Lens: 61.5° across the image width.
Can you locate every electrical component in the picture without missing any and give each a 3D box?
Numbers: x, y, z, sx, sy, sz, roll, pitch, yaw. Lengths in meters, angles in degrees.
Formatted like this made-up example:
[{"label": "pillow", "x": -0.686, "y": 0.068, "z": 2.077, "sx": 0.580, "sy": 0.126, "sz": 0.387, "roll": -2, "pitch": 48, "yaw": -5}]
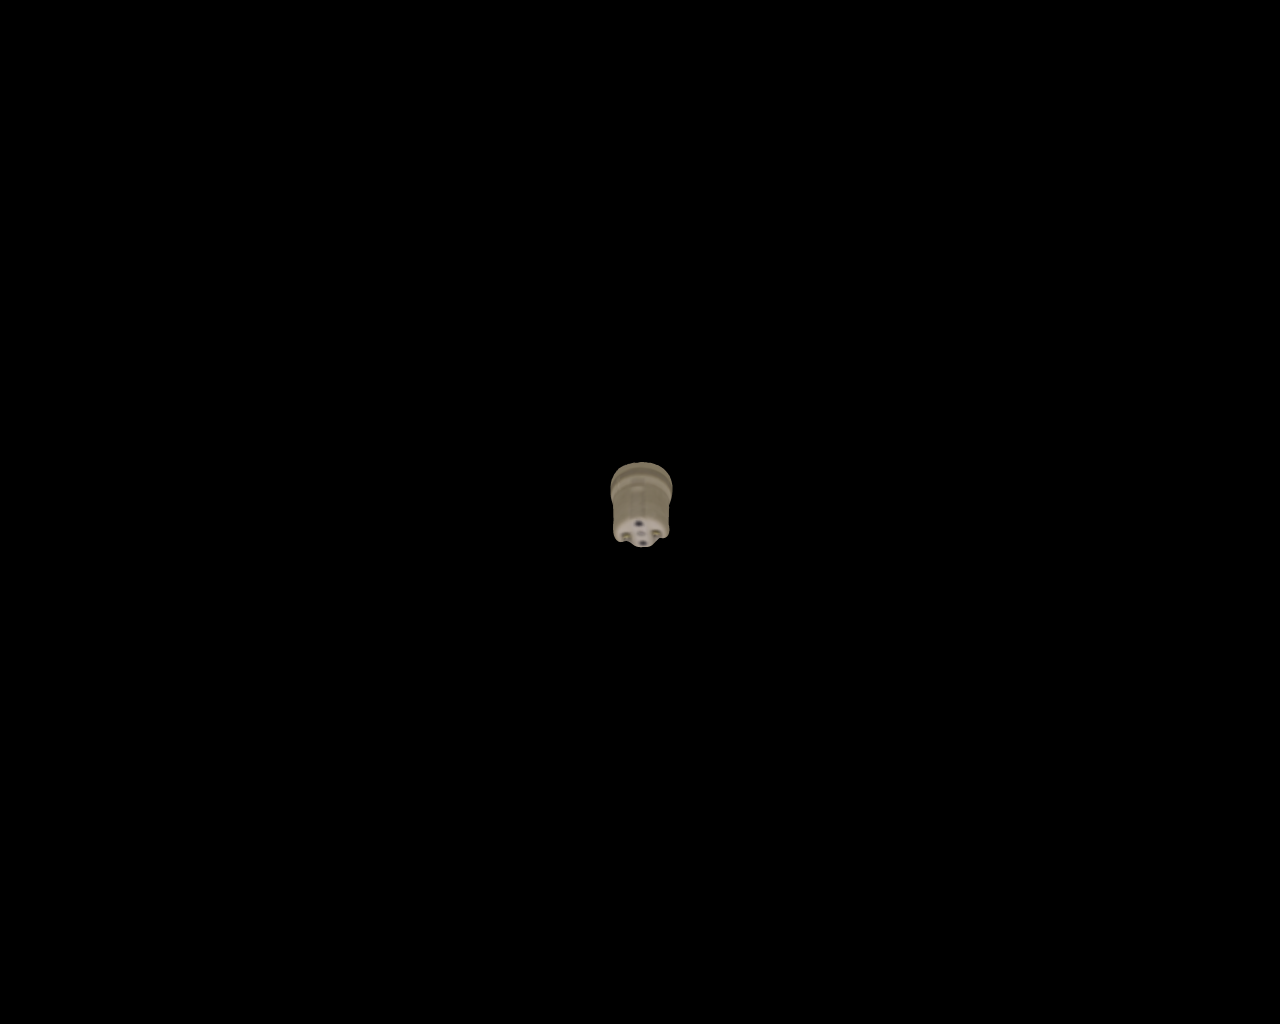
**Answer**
[{"label": "electrical component", "x": 0.001, "y": -0.003, "z": 0.650, "sx": 0.040, "sy": 0.040, "sz": 0.046, "roll": 0, "pitch": 44, "yaw": 0}]
